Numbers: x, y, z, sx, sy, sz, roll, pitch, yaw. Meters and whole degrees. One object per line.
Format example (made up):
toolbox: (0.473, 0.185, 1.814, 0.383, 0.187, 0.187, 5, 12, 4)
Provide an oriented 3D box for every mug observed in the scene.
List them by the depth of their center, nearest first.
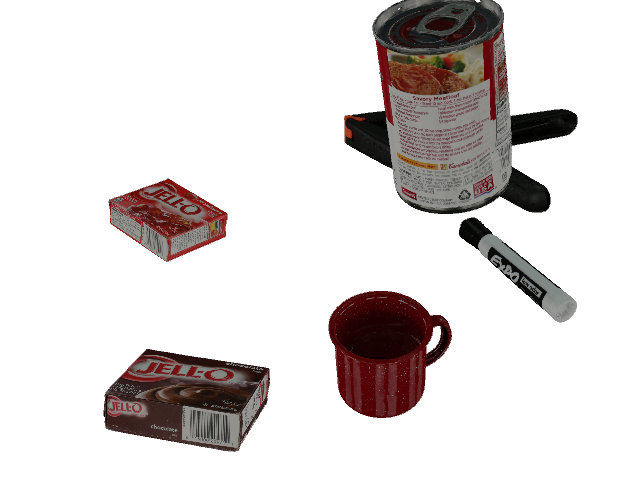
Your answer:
mug: (0.066, 0.103, 0.974, 0.117, 0.081, 0.093, -18, 42, -17)

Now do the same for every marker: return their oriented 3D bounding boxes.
marker: (0.136, 0.017, 0.757, 0.020, 0.020, 0.121, 0, 30, -32)

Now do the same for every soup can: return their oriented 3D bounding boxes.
soup can: (0.068, -0.074, 0.581, 0.068, 0.102, 0.068, -7, 36, 5)

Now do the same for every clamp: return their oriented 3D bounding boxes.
clamp: (0.126, -0.090, 0.963, 0.210, 0.036, 0.164, 14, 35, 23)

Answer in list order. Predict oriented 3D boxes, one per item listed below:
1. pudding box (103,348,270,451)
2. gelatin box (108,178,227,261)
pudding box: (-0.106, 0.127, 0.863, 0.113, 0.039, 0.090, 9, 19, 10)
gelatin box: (-0.143, -0.021, 1.001, 0.089, 0.030, 0.073, 31, 39, 34)
